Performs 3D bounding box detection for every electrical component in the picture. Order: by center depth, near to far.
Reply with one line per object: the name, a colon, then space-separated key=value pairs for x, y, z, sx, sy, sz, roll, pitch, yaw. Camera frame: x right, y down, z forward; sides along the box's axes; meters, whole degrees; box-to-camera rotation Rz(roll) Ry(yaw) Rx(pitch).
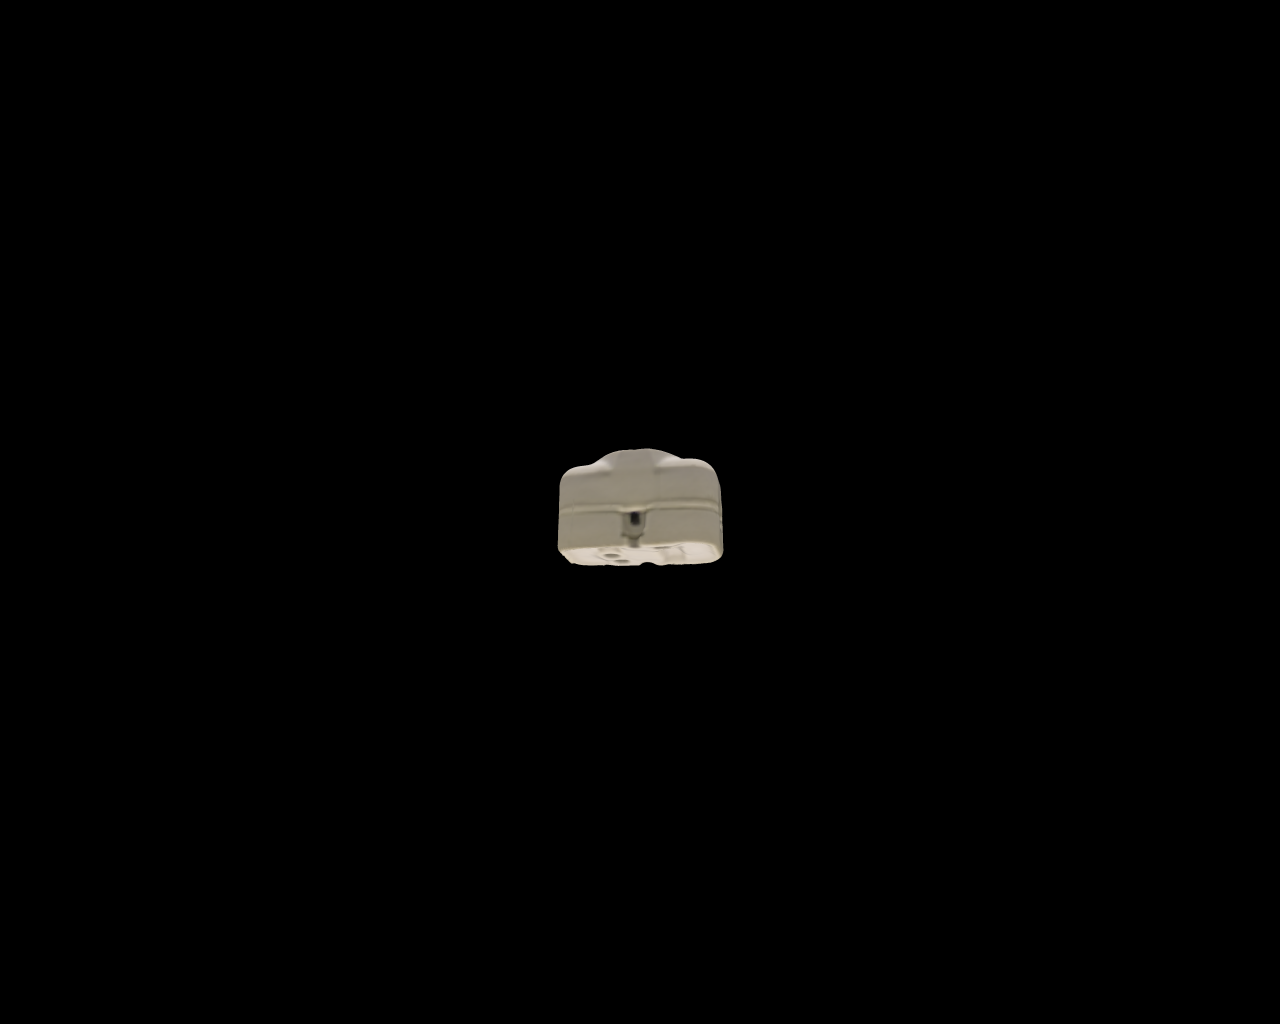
electrical component: x=0.001 y=-0.003 z=0.650 sx=0.095 sy=0.059 sz=0.053 roll=-3 pitch=-15 yaw=9
